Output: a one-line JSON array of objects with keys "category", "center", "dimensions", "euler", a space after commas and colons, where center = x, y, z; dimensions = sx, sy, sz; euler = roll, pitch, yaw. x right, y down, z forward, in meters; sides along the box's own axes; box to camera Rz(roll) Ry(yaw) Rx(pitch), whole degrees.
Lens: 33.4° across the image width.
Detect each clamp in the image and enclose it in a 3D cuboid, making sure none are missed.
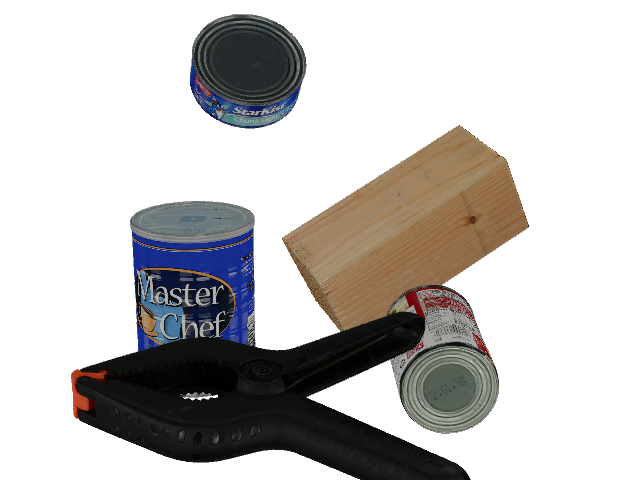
[{"category": "clamp", "center": [-0.027, 0.081, 0.586], "dimensions": [0.210, 0.036, 0.164], "euler": [4, 25, 2]}]

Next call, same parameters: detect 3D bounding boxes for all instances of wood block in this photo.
[{"category": "wood block", "center": [0.081, -0.007, 1.017], "dimensions": [0.206, 0.090, 0.090], "euler": [-32, 37, -7]}]

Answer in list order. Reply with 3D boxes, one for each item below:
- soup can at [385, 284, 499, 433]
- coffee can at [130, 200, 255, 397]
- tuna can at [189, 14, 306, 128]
[{"category": "soup can", "center": [0.083, 0.080, 0.744], "dimensions": [0.068, 0.068, 0.102], "euler": [0, 20, -2]}, {"category": "coffee can", "center": [-0.106, 0.047, 0.901], "dimensions": [0.103, 0.140, 0.103], "euler": [0, 17, 0]}, {"category": "tuna can", "center": [-0.055, -0.127, 0.804], "dimensions": [0.086, 0.086, 0.034], "euler": [0, -30, -12]}]
